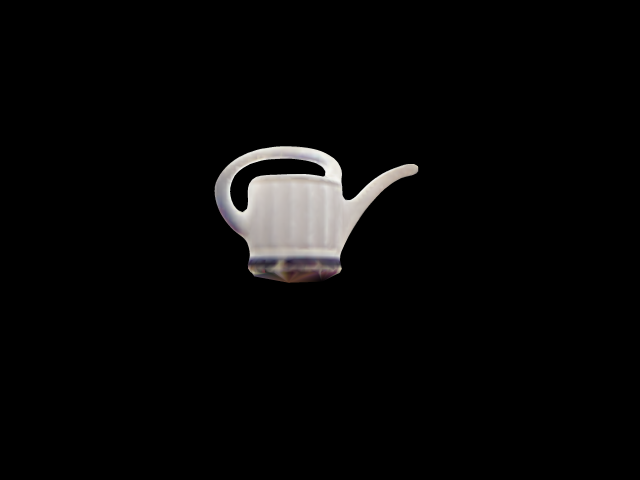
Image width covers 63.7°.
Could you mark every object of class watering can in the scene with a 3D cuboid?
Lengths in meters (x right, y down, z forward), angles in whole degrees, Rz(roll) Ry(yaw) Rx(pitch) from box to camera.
[{"bbox_3d":[0.003,-0.043,0.850,0.348,0.226,0.103,1,-7,-11],"label":"watering can"}]
